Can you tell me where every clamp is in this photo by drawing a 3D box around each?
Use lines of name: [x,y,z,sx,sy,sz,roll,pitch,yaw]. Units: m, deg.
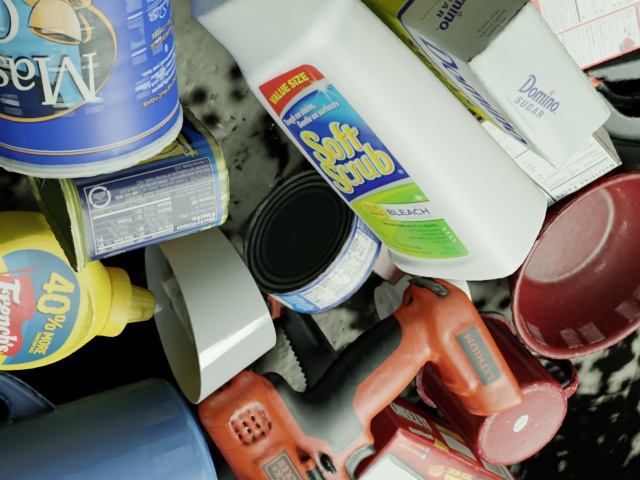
clamp: [0.251,-0.102,0.728,0.171,0.039,0.120,19,124,-24]
clamp: [-0.018,0.134,0.729,0.164,0.036,0.210,7,105,-1]

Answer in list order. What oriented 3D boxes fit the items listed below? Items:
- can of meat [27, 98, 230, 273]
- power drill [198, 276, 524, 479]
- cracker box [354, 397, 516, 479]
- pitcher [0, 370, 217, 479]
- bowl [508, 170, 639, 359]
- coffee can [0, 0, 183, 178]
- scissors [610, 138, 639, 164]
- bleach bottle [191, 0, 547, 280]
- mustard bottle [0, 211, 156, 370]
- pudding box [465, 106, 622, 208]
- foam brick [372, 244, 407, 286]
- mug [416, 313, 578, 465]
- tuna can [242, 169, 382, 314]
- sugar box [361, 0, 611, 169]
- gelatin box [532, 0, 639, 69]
can of meat: [-0.104,-0.037,0.563,0.083,0.102,0.057,-17,128,-21]
power drill: [0.038,0.126,0.686,0.187,0.057,0.184,-35,109,-15]
cracker box: [0.031,0.228,0.838,0.164,0.072,0.214,31,104,-38]
pitcher: [-0.191,0.159,0.641,0.242,0.145,0.149,-18,140,-22]
bowl: [0.197,0.008,0.789,0.162,0.055,0.162,-14,127,-20]
coffee can: [-0.121,-0.114,0.498,0.102,0.103,0.140,-15,127,-20]
scissors: [0.263,-0.076,0.795,0.201,0.016,0.096,24,106,-38]
bleach bottle: [0.013,-0.072,0.545,0.250,0.103,0.068,42,67,-35]
mustard bottle: [-0.182,0.028,0.591,0.191,0.058,0.096,8,118,-33]
pudding box: [0.131,-0.064,0.699,0.090,0.039,0.113,-34,137,22]
foam brick: [0.047,-0.021,0.688,0.078,0.053,0.051,-48,130,7]
mug: [0.143,0.113,0.814,0.117,0.082,0.093,-13,126,-21]
tuna can: [-0.004,0.001,0.653,0.086,0.086,0.033,-47,132,7]
sugar box: [0.063,-0.110,0.554,0.048,0.176,0.093,-46,131,6]
gelatin box: [0.173,-0.150,0.673,0.089,0.030,0.073,-21,131,6]
